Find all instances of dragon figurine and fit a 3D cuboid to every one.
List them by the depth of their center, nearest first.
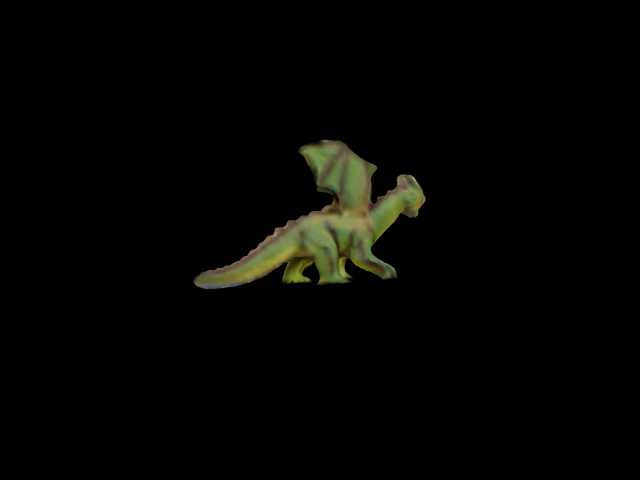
[{"bbox_3d":[0.003,-0.043,0.850,0.411,0.243,0.122,-1,1,-21],"label":"dragon figurine"}]
